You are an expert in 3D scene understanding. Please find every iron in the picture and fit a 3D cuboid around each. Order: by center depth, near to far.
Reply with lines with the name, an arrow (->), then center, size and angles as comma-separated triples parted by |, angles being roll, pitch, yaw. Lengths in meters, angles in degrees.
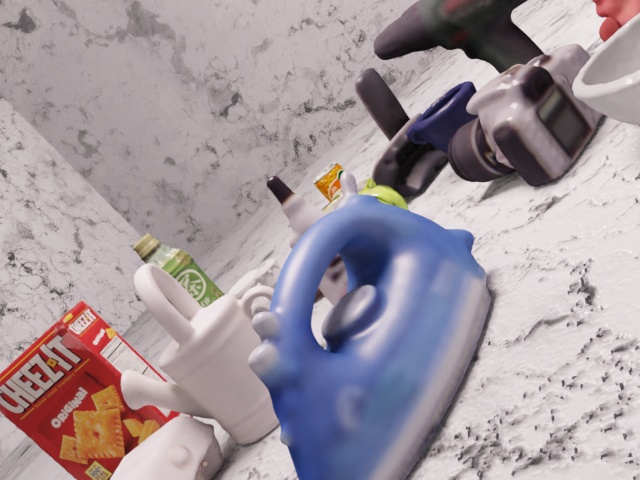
iron -> 0.020, 0.057, 0.402 | 0.118, 0.141, 0.259 | -33, 14, 41

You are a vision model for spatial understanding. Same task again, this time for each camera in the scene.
camera -> 0.198, -0.123, 0.587 | 0.143, 0.101, 0.136 | -48, 12, -27

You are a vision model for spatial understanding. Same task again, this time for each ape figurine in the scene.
ape figurine -> 0.333, -0.250, 0.627 | 0.076, 0.092, 0.078 | -36, 12, 29

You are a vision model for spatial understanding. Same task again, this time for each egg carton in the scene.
egg carton -> -0.147, 0.231, 0.516 | 0.107, 0.069, 0.150 | -39, 11, 16

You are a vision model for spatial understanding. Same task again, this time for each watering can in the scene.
watering can -> -0.116, 0.105, 0.564 | 0.173, 0.194, 0.100 | -46, 11, -19

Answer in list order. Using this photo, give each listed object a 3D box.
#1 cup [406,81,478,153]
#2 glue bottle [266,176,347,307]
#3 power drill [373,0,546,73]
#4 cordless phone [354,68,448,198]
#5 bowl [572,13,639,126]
cup -> 0.174, -0.134, 0.740 | 0.117, 0.095, 0.092 | -29, 17, 50
glue bottle -> 0.005, 0.002, 0.590 | 0.078, 0.173, 0.037 | -39, 11, 15
power drill -> 0.207, -0.240, 0.728 | 0.229, 0.208, 0.076 | -34, 14, 38
cordless phone -> 0.096, -0.156, 0.863 | 0.148, 0.185, 0.094 | -50, 13, -34
bowl -> 0.277, -0.134, 0.412 | 0.167, 0.075, 0.167 | -41, 11, 10
